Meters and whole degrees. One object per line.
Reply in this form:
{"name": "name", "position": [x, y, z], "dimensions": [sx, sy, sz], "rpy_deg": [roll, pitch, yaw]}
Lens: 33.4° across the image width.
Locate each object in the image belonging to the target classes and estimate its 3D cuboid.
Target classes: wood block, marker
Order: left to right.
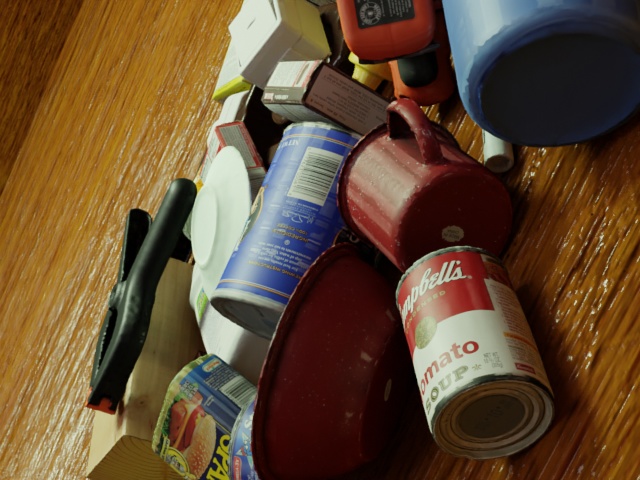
{"name": "wood block", "position": [-0.152, 0.125, 1.013], "dimensions": [0.091, 0.090, 0.206], "rpy_deg": [-47, 32, 40]}
{"name": "marker", "position": [0.116, -0.097, 0.714], "dimensions": [0.020, 0.020, 0.121], "rpy_deg": [-43, 34, 45]}

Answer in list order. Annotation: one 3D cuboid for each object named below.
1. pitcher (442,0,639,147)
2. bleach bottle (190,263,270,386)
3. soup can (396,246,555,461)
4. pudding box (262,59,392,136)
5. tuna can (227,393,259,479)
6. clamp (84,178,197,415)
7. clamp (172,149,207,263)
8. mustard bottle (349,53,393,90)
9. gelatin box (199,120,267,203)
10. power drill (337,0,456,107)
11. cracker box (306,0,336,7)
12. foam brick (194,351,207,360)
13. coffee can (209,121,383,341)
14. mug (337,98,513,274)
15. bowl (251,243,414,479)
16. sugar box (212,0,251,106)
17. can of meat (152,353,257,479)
{"name": "pitcher", "position": [0.125, -0.171, 0.641], "dimensions": [0.145, 0.149, 0.243], "rpy_deg": [-18, 51, 24]}
{"name": "bleach bottle", "position": [-0.068, 0.049, 0.935], "dimensions": [0.102, 0.068, 0.251], "rpy_deg": [-63, 22, 9]}
{"name": "soup can", "position": [0.084, 0.062, 0.590], "dimensions": [0.069, 0.068, 0.102], "rpy_deg": [-53, 29, 31]}
{"name": "pudding box", "position": [0.022, -0.093, 0.796], "dimensions": [0.039, 0.113, 0.090], "rpy_deg": [-66, 24, -3]}
{"name": "tuna can", "position": [-0.024, 0.145, 0.725], "dimensions": [0.034, 0.086, 0.086], "rpy_deg": [4, 71, 33]}
{"name": "clamp", "position": [-0.162, 0.047, 0.939], "dimensions": [0.165, 0.036, 0.210], "rpy_deg": [-32, 43, 61]}
{"name": "clamp", "position": [-0.117, -0.053, 1.153], "dimensions": [0.120, 0.039, 0.171], "rpy_deg": [-11, 60, 61]}
{"name": "mustard bottle", "position": [0.074, -0.202, 0.844], "dimensions": [0.096, 0.058, 0.192], "rpy_deg": [43, 111, 52]}
{"name": "gelatin box", "position": [-0.069, -0.046, 0.915], "dimensions": [0.089, 0.030, 0.073], "rpy_deg": [64, 152, 25]}
{"name": "power drill", "position": [0.050, -0.183, 0.712], "dimensions": [0.187, 0.057, 0.184], "rpy_deg": [-23, -79, -76]}
{"name": "cracker box", "position": [0.015, -0.286, 1.027], "dimensions": [0.214, 0.072, 0.164], "rpy_deg": [-43, 34, 43]}
{"name": "foam brick", "position": [-0.083, 0.138, 0.902], "dimensions": [0.053, 0.051, 0.078], "rpy_deg": [-66, 22, 11]}
{"name": "coffee can", "position": [-0.005, 0.001, 0.766], "dimensions": [0.103, 0.102, 0.140], "rpy_deg": [-12, 52, 62]}
{"name": "mug", "position": [0.066, -0.032, 0.664], "dimensions": [0.082, 0.093, 0.117], "rpy_deg": [-131, 26, -59]}
{"name": "bowl", "position": [0.019, 0.086, 0.664], "dimensions": [0.055, 0.162, 0.162], "rpy_deg": [15, 82, 22]}
{"name": "sugar box", "position": [-0.062, -0.235, 1.182], "dimensions": [0.093, 0.048, 0.176], "rpy_deg": [-13, 55, 62]}
{"name": "can of meat", "position": [-0.074, 0.146, 0.798], "dimensions": [0.057, 0.084, 0.102], "rpy_deg": [-32, -28, -47]}
